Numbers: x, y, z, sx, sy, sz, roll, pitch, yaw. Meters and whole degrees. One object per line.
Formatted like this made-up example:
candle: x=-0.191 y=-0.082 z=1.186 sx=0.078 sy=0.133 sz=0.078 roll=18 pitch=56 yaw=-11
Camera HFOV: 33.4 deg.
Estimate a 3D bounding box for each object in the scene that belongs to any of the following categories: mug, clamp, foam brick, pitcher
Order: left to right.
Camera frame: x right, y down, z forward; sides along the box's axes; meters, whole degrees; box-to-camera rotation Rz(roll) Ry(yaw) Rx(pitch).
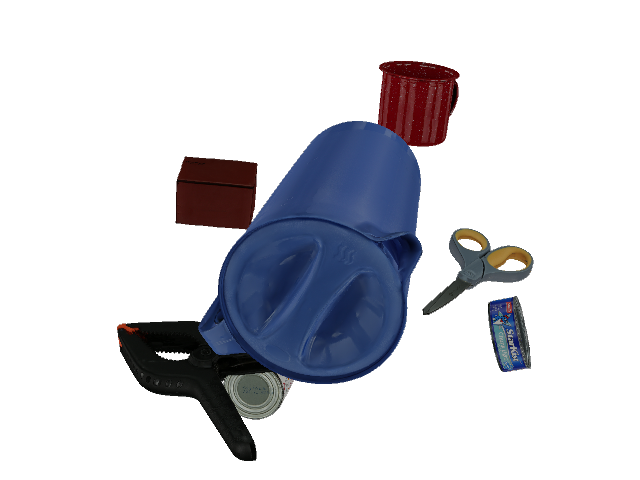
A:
foam brick: x=-0.104 y=-0.048 z=1.080 sx=0.078 sy=0.051 sz=0.053 roll=5 pitch=31 yaw=1
clamp: x=-0.094 y=0.113 z=0.981 sx=0.210 sy=0.036 sz=0.164 roll=20 pitch=37 yaw=31
pitcher: x=0.005 y=-0.001 z=0.838 sx=0.149 sy=0.145 sz=0.242 roll=14 pitch=27 yaw=5
mug: x=0.119 y=-0.161 z=1.248 sx=0.093 sy=0.081 sz=0.117 roll=24 pitch=28 yaw=39

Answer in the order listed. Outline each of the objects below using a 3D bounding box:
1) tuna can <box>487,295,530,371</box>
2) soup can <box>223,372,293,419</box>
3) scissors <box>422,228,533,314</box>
tuna can: x=0.220 y=0.109 z=1.244 sx=0.034 sy=0.086 sz=0.086 roll=-12 pitch=-3 yaw=15
soup can: x=-0.064 y=0.146 z=1.172 sx=0.068 sy=0.068 sz=0.102 roll=0 pitch=15 yaw=10
scissors: x=0.134 y=0.026 z=1.047 sx=0.201 sy=0.016 sz=0.096 roll=-13 pitch=39 yaw=-44
